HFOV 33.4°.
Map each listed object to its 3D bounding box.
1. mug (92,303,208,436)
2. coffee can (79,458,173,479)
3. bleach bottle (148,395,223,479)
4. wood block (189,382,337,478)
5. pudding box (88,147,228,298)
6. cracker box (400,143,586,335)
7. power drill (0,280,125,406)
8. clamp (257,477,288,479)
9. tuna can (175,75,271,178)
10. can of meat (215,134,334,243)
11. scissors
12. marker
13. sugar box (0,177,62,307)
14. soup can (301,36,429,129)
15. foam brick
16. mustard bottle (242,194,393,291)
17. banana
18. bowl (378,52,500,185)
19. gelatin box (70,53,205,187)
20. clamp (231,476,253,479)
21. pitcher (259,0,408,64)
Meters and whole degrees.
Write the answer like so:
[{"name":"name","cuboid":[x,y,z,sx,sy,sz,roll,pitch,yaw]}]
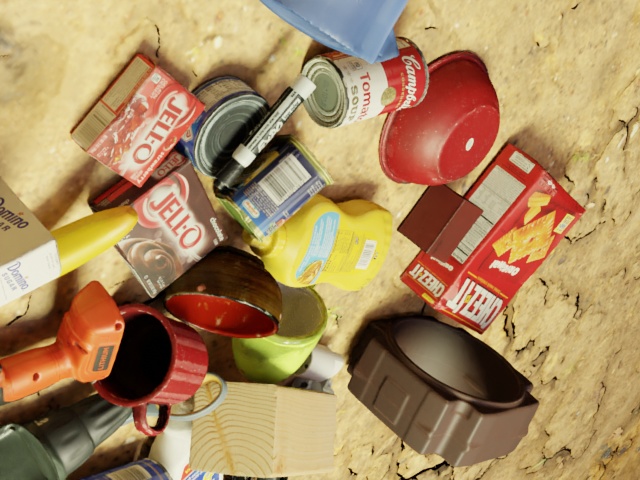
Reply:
[{"name":"mug","cuboid":[-0.155,0.122,0.988,0.093,0.117,0.081,-10,165,18]},{"name":"coffee can","cuboid":[-0.224,0.290,1.084,0.140,0.103,0.103,-10,131,-43]},{"name":"bleach bottle","cuboid":[-0.153,0.255,1.168,0.102,0.068,0.251,-22,136,-35]},{"name":"wood block","cuboid":[-0.054,0.201,1.133,0.206,0.090,0.091,30,63,-70]},{"name":"pudding box","cuboid":[-0.139,-0.016,0.932,0.090,0.039,0.113,-39,145,-14]},{"name":"cracker box","cuboid":[0.220,0.005,1.329,0.214,0.072,0.164,-52,146,6]},{"name":"power drill","cuboid":[-0.256,0.098,0.868,0.187,0.057,0.185,-21,157,-32]},{"name":"clamp","cuboid":[-0.057,0.309,1.321,0.164,0.036,0.210,-63,160,-65]},{"name":"tuna can","cuboid":[-0.083,-0.096,0.921,0.086,0.034,0.086,-29,141,-27]},{"name":"can of meat","cuboid":[-0.044,-0.047,0.960,0.084,0.102,0.057,-42,102,-6]},{"name":"scissors","cuboid":[-0.191,0.153,1.048,0.202,0.096,0.016,-14,156,3]},{"name":"marker","cuboid":[-0.049,-0.091,0.913,0.121,0.020,0.020,-50,146,1]},{"name":"sugar box","cuboid":[-0.284,0.027,0.763,0.176,0.093,0.048,-27,142,-28]},{"name":"soup can","cuboid":[0.041,-0.145,0.982,0.102,0.069,0.068,-20,137,-35]},{"name":"foam brick","cuboid":[0.138,-0.022,1.228,0.078,0.051,0.052,-54,145,7]},{"name":"mustard bottle","cuboid":[-0.007,0.001,1.080,0.191,0.058,0.096,5,112,-51]},{"name":"banana","cuboid":[-0.236,0.025,0.841,0.197,0.070,0.037,-27,99,-20]},{"name":"bowl","cuboid":[0.140,-0.115,1.134,0.161,0.055,0.162,-30,143,-26]},{"name":"gelatin box","cuboid":[-0.144,-0.095,0.856,0.089,0.030,0.073,-50,147,2]},{"name":"clamp","cuboid":[-0.096,0.300,1.275,0.172,0.039,0.120,107,1,-57]},{"name":"pitcher","cuboid":[0.037,-0.271,0.813,0.243,0.145,0.149,-58,157,8]}]
